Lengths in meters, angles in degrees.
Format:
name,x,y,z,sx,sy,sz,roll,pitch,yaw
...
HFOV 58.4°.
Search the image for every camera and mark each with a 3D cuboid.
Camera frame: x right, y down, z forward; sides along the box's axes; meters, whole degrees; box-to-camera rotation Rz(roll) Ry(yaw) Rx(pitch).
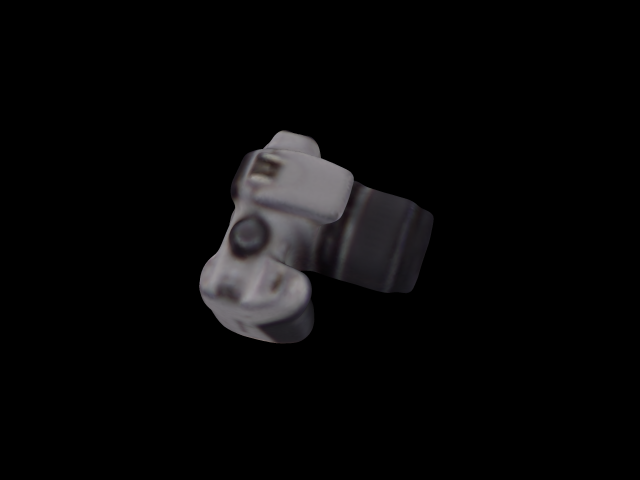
name,x,y,z,sx,sy,sz,roll,pitch,yaw
camera,0.004,0.001,0.400,0.136,0.101,0.143,17,68,7
